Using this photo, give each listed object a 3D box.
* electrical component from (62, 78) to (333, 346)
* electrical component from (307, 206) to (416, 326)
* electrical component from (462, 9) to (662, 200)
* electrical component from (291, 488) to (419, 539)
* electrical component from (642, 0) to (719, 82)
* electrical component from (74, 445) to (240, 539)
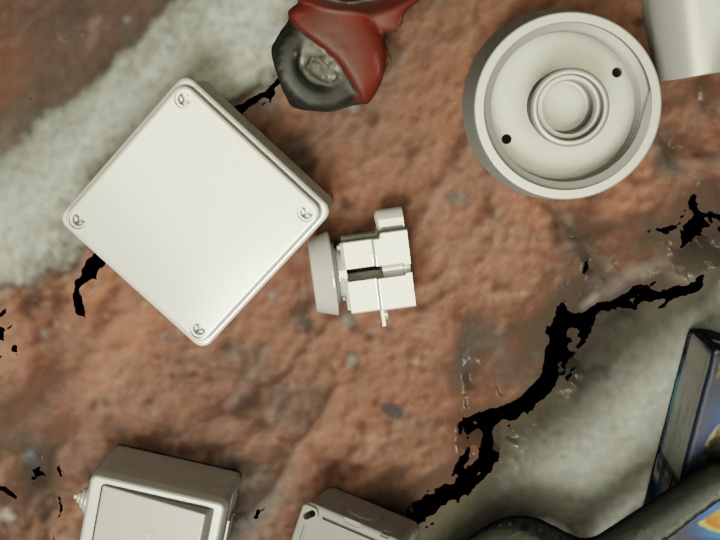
[{"bbox_3d":[-0.090,-0.034,0.609,0.109,0.056,0.108,43,100,-4],"label":"electrical component"},{"bbox_3d":[0.000,0.000,0.615,0.055,0.048,0.066,-8,99,-3],"label":"electrical component"},{"bbox_3d":[0.111,-0.089,0.585,0.108,0.060,0.108,1,100,3],"label":"electrical component"},{"bbox_3d":[-0.011,0.185,0.636,0.062,0.061,0.096,20,95,15],"label":"electrical component"},{"bbox_3d":[0.195,-0.146,0.578,0.079,0.043,0.077,-9,99,5],"label":"electrical component"},{"bbox_3d":[-0.126,0.148,0.640,0.096,0.061,0.061,12,100,1],"label":"electrical component"}]
